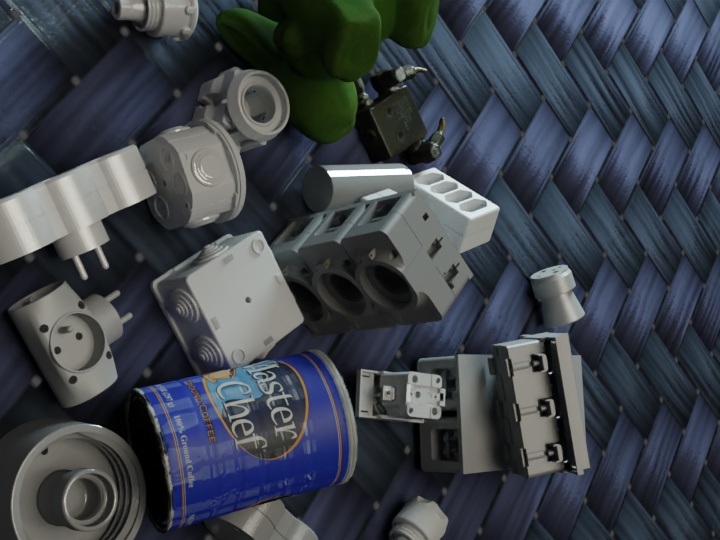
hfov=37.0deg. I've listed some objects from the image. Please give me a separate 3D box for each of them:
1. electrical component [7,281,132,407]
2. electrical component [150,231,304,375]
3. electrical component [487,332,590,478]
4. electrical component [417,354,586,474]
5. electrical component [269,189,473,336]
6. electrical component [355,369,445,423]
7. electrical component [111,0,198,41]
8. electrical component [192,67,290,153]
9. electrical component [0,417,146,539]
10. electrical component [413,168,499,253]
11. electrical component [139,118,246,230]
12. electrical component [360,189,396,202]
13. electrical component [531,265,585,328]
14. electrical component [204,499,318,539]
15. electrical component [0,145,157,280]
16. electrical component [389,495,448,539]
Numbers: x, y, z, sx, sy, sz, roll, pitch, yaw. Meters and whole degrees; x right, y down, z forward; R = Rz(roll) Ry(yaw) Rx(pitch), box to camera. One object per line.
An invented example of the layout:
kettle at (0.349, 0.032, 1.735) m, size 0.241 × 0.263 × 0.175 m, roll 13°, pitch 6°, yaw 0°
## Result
electrical component at (-0.193, 0.042, 0.751) m, size 0.079 × 0.044 × 0.077 m, roll -38°, pitch 109°, yaw -40°
electrical component at (-0.101, 0.026, 0.839) m, size 0.100 × 0.048 × 0.099 m, roll -37°, pitch 108°, yaw -40°
electrical component at (0.160, 0.121, 0.968) m, size 0.063 × 0.079 × 0.121 m, roll -9°, pitch 90°, yaw -15°
electrical component at (0.137, 0.136, 1.037) m, size 0.186 × 0.060 × 0.105 m, roll 5°, pitch 80°, yaw -43°
electrical component at (0.000, 0.000, 0.867) m, size 0.089 × 0.150 × 0.061 m, roll 55°, pitch 50°, yaw -22°
electrical component at (0.036, 0.111, 0.945) m, size 0.081 × 0.064 × 0.042 m, roll 12°, pitch 77°, yaw -42°
electrical component at (-0.159, -0.200, 0.823) m, size 0.062 × 0.048 × 0.048 m, roll -9°, pitch 90°, yaw -37°
electrical component at (-0.094, -0.128, 0.863) m, size 0.058 × 0.057 × 0.078 m, roll 26°, pitch 66°, yaw -38°
electrical component at (-0.195, 0.153, 0.721) m, size 0.108 × 0.060 × 0.108 m, roll 8°, pitch 78°, yaw -42°
electrical component at (0.076, -0.041, 1.006) m, size 0.047 × 0.083 × 0.075 m, roll -22°, pitch 137°, yaw -43°
electrical component at (-0.126, -0.071, 0.809) m, size 0.051 × 0.080 × 0.080 m, roll -21°, pitch 98°, yaw -38°
electrical component at (0.037, -0.027, 0.953) m, size 0.076 × 0.047 × 0.083 m, roll -22°, pitch 131°, yaw -43°
electrical component at (0.207, 0.028, 1.132) m, size 0.045 × 0.045 × 0.055 m, roll -27°, pitch 102°, yaw -42°
electrical component at (-0.070, 0.230, 0.832) m, size 0.138 × 0.052 × 0.073 m, roll 50°, pitch 54°, yaw -26°
electrical component at (-0.199, -0.030, 0.751) m, size 0.138 × 0.052 × 0.073 m, roll -32°, pitch 106°, yaw -41°
electrical component at (0.046, 0.234, 0.948) m, size 0.062 × 0.043 × 0.043 m, roll -44°, pitch 113°, yaw -36°
